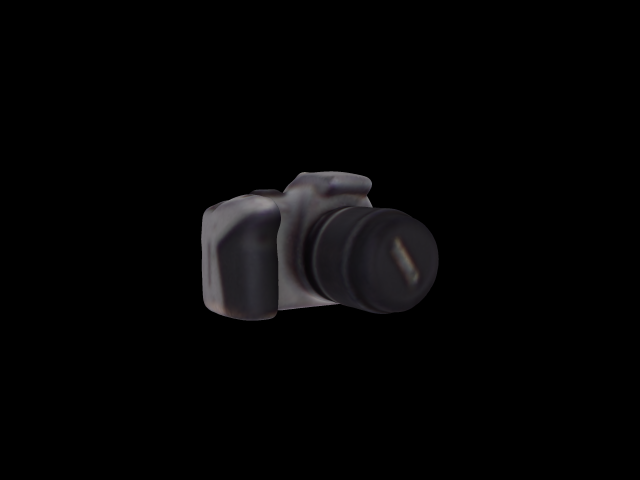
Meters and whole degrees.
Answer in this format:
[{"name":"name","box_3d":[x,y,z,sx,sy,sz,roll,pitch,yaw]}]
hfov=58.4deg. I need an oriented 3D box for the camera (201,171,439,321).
[{"name":"camera","box_3d":[0.004,0.001,0.400,0.143,0.101,0.136,-3,5,-31]}]
